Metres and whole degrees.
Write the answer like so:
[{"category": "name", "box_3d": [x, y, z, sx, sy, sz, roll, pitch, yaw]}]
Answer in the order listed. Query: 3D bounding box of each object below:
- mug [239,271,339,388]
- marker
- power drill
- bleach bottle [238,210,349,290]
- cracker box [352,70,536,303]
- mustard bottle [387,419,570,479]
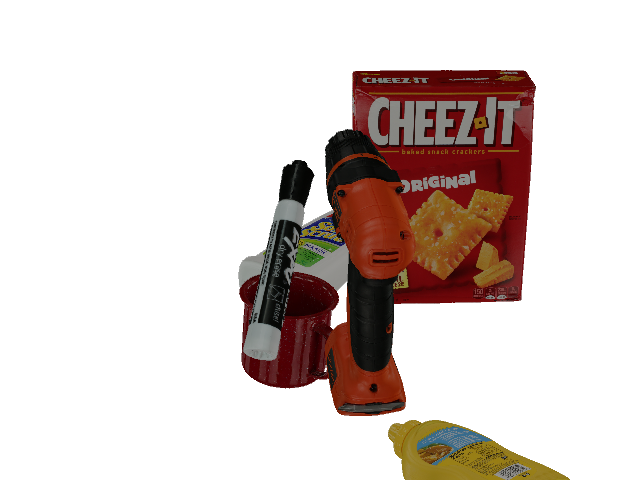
[{"category": "mug", "box_3d": [-0.024, 0.090, 1.002, 0.117, 0.081, 0.093, 26, 32, 37]}, {"category": "marker", "box_3d": [-0.023, 0.009, 0.607, 0.020, 0.121, 0.020, 9, -24, 4]}, {"category": "power drill", "box_3d": [0.031, 0.025, 0.821, 0.057, 0.188, 0.184, -4, 30, -4]}, {"category": "bleach bottle", "box_3d": [0.012, 0.005, 1.318, 0.103, 0.068, 0.250, 17, 35, 28]}, {"category": "cracker box", "box_3d": [0.110, -0.047, 0.999, 0.164, 0.214, 0.072, 0, 22, 0]}, {"category": "mustard bottle", "box_3d": [0.134, 0.215, 1.005, 0.096, 0.058, 0.192, -15, 24, -36]}]
